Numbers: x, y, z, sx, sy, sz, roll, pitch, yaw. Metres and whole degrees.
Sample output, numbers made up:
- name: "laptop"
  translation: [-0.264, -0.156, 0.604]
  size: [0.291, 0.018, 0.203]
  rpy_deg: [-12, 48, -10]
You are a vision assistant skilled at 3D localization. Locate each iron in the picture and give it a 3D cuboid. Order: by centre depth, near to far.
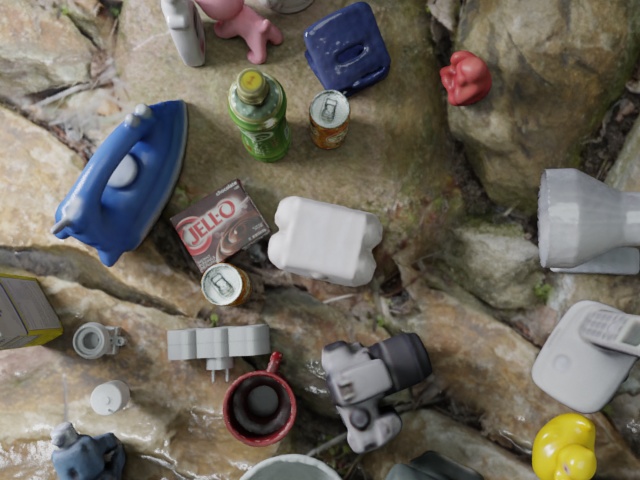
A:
- name: "iron"
  translation: [-0.262, -0.099, 0.758]
  size: [0.118, 0.141, 0.258]
  rpy_deg: [28, 84, 3]

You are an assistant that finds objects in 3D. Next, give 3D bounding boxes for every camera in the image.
- name: "camera"
  translation: [0.082, 0.189, 0.751]
  size: [0.137, 0.101, 0.143]
  rpy_deg: [-21, 84, -3]

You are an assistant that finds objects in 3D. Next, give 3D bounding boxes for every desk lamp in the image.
- name: "desk lamp"
  translation: [0.350, -0.018, 0.720]
  size: [0.203, 0.213, 0.118]
  rpy_deg: [2, 83, 0]

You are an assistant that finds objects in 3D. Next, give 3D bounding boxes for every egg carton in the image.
- name: "egg carton"
  translation: [0.007, 0.003, 0.786]
  size: [0.150, 0.069, 0.107]
  rpy_deg: [12, 84, 1]

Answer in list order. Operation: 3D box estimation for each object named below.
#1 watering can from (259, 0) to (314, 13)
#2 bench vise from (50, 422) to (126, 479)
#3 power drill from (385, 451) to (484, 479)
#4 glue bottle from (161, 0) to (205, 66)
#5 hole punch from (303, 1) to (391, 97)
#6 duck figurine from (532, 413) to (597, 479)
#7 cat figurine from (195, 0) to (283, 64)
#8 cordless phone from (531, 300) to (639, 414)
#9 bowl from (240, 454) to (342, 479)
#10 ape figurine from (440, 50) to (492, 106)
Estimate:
- name: "watering can"
  translation: [-0.049, -0.406, 0.768]
  size: [0.101, 0.194, 0.173]
  rpy_deg: [-4, 84, -1]
- name: "bench vise"
  translation: [-0.287, 0.330, 0.670]
  size: [0.121, 0.219, 0.207]
  rpy_deg: [-42, 85, -5]
- name: "power drill"
  translation: [0.177, 0.328, 0.682]
  size: [0.229, 0.208, 0.076]
  rpy_deg: [25, 84, 2]
- name: "glue bottle"
  translation: [-0.187, -0.301, 0.765]
  size: [0.037, 0.173, 0.078]
  rpy_deg: [-8, 84, -1]
- name: "hole punch"
  translation: [0.041, -0.263, 0.805]
  size: [0.108, 0.091, 0.101]
  rpy_deg: [-28, 85, -3]
- name: "duck figurine"
  translation: [0.332, 0.282, 0.751]
  size: [0.077, 0.086, 0.104]
  rpy_deg: [33, 84, 3]
- name: "cat figurine"
  translation: [-0.118, -0.321, 0.796]
  size: [0.128, 0.117, 0.067]
  rpy_deg: [35, 84, 3]
- name: "cordless phone"
  translation: [0.358, 0.150, 0.716]
  size: [0.094, 0.185, 0.148]
  rpy_deg: [33, 84, 3]
- name: "bowl"
  translation: [-0.036, 0.356, 0.744]
  size: [0.167, 0.074, 0.167]
  rpy_deg: [0, 84, -1]
- name: "ape figurine"
  translation: [0.208, -0.230, 0.803]
  size: [0.076, 0.092, 0.078]
  rpy_deg: [22, 84, 2]
